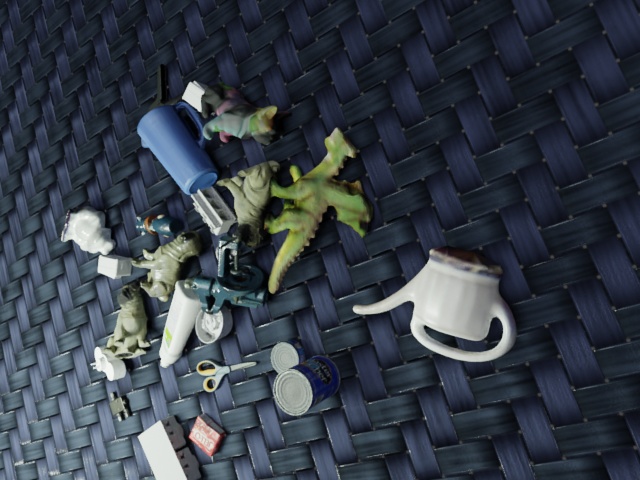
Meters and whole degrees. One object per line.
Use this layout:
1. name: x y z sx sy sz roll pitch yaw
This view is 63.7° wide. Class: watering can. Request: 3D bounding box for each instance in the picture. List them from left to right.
1. watering can: 0.242 0.119 1.085 0.349 0.104 0.223 17 96 27

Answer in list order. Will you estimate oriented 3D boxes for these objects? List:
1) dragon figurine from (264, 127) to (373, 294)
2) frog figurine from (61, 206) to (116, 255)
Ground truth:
1. dragon figurine: 0.004 -0.062 1.227 0.243 0.122 0.409 6 93 20
2. frog figurine: -0.712 -0.027 1.622 0.159 0.123 0.137 22 92 -10
